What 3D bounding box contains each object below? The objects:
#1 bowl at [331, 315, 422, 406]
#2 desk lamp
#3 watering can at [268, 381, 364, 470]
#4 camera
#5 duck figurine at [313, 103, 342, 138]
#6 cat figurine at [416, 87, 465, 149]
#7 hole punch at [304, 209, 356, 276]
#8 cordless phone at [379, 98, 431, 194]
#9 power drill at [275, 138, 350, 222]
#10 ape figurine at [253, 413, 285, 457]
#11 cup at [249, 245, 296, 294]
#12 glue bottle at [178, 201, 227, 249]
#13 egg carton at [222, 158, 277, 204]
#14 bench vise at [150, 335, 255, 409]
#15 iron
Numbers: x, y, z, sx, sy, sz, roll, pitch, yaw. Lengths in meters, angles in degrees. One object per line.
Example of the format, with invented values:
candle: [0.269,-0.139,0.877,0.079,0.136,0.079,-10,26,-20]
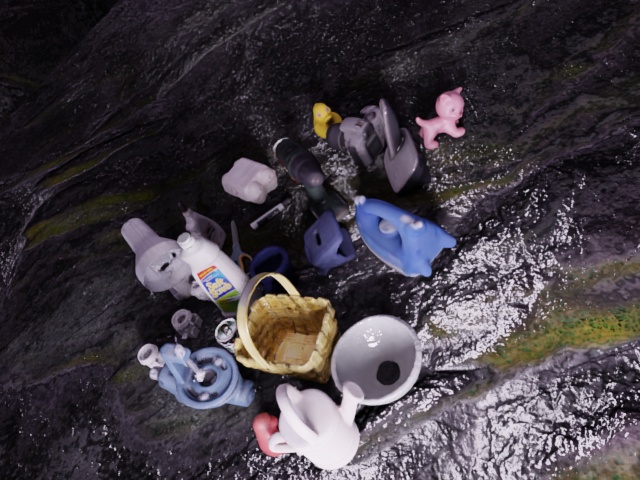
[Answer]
bowl: [0.108,0.221,1.009,0.167,0.075,0.167,-15,48,18]
desk lamp: [-0.358,0.049,1.316,0.118,0.214,0.202,-43,46,-8]
watering can: [-0.010,0.290,0.934,0.173,0.195,0.100,-46,46,-11]
camera: [0.087,-0.267,1.402,0.136,0.101,0.143,18,65,38]
duck figurine: [0.010,-0.324,1.503,0.077,0.086,0.104,-37,45,-2]
cat figurine: [0.276,-0.285,1.297,0.127,0.118,0.067,-26,46,8]
hole punch: [0.011,0.004,1.229,0.101,0.091,0.108,-27,46,8]
cordless phone: [0.167,-0.205,1.246,0.094,0.186,0.147,-24,46,10]
power drill: [-0.015,-0.128,1.270,0.075,0.209,0.229,-37,45,-2]
ape figurine: [-0.086,0.336,1.012,0.076,0.092,0.077,-47,46,-12]
cup: [-0.091,0.083,1.221,0.091,0.095,0.117,-18,47,16]
glue bottle: [-0.290,-0.034,1.374,0.037,0.174,0.078,-4,53,27]
egg carton: [-0.184,-0.153,1.485,0.149,0.070,0.107,22,67,40]
bench vise: [-0.254,0.260,1.080,0.207,0.220,0.121,-17,48,17]
iron: [0.138,-0.033,1.153,0.119,0.142,0.257,-48,47,-13]
